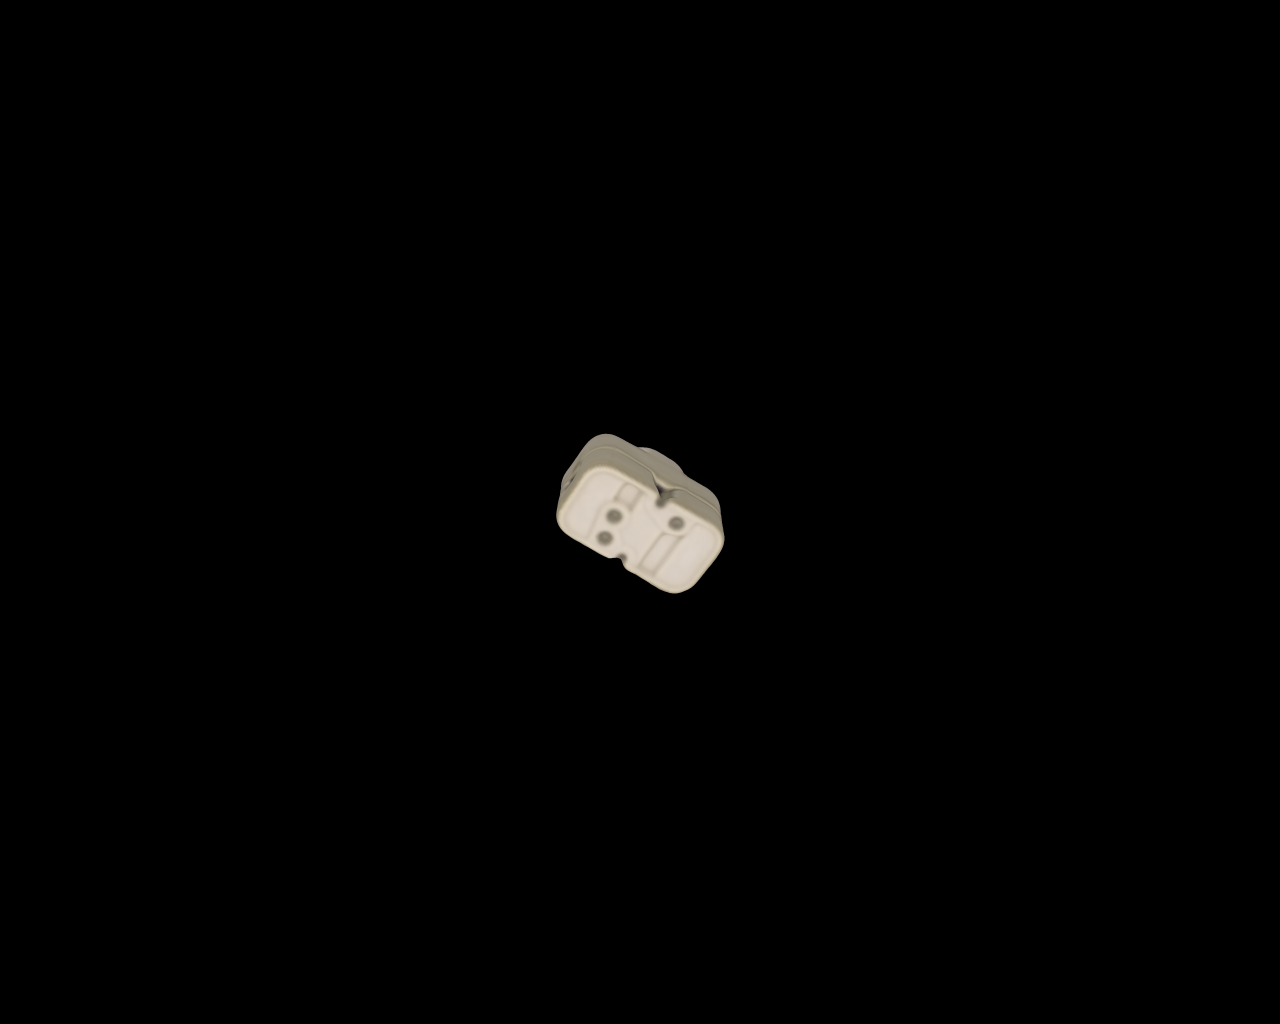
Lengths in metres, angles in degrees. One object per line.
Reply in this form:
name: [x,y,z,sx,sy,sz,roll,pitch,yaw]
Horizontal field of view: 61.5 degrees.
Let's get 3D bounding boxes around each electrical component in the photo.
electrical component: [0.001,-0.003,0.650,0.095,0.053,0.059,30,23,-14]
